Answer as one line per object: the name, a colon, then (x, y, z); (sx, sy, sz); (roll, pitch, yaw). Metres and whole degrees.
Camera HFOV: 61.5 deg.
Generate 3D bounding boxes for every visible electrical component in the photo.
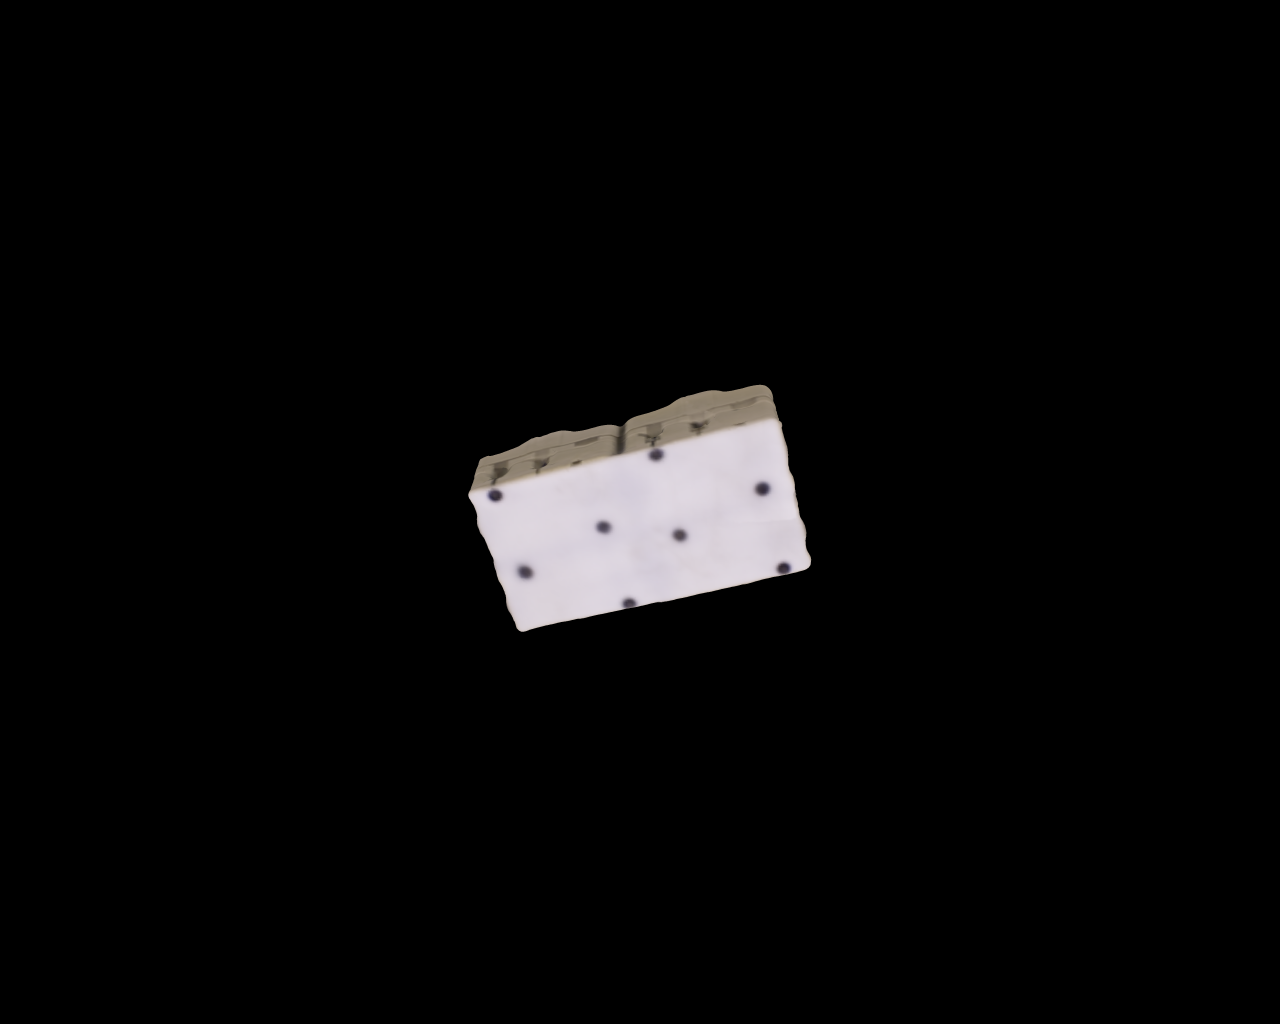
electrical component: (0.001, -0.003, 0.650); (0.186, 0.105, 0.060); (-14, 26, 7)
